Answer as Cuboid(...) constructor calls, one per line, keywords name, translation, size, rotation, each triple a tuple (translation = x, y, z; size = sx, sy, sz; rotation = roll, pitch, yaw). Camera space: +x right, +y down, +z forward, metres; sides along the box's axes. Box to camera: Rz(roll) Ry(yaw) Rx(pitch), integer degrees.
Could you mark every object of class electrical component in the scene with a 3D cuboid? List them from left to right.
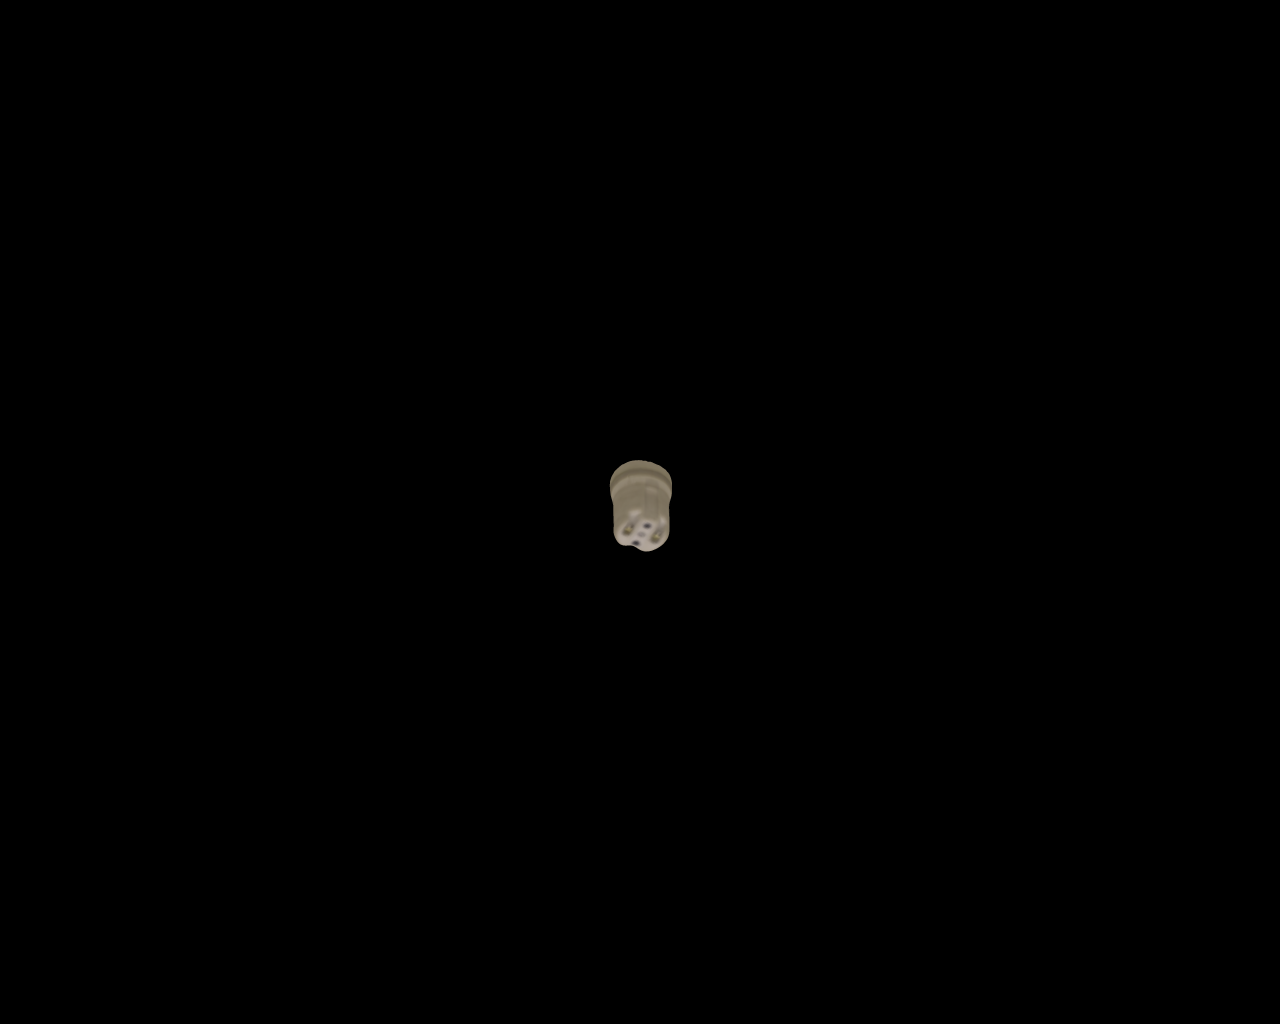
Cuboid(name="electrical component", translation=(0.001, -0.003, 0.650), size=(0.040, 0.046, 0.040), rotation=(0, -41, 0))
